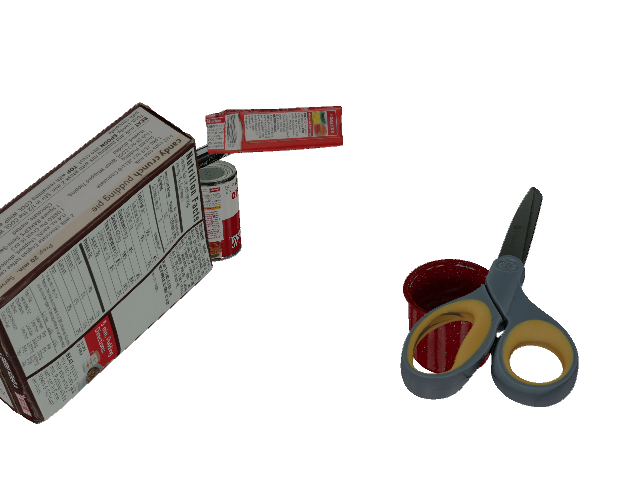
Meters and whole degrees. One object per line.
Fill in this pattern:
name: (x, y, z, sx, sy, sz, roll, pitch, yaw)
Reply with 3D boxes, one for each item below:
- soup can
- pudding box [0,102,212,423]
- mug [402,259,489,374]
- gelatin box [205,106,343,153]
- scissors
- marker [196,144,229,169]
soup can: (-0.129, -0.036, 1.255, 0.068, 0.102, 0.068, -1, 28, 0)
pudding box: (-0.097, 0.010, 0.445, 0.039, 0.113, 0.090, 31, -32, 23)
mug: (0.137, 0.073, 1.055, 0.117, 0.081, 0.093, -29, 43, -30)
gelatin box: (-0.034, -0.077, 0.739, 0.073, 0.030, 0.089, -5, 6, -20)
scissors: (0.116, 0.028, 0.582, 0.096, 0.016, 0.201, 19, 40, 30)
marker: (-0.086, -0.092, 1.019, 0.121, 0.020, 0.020, -28, 14, -27)
